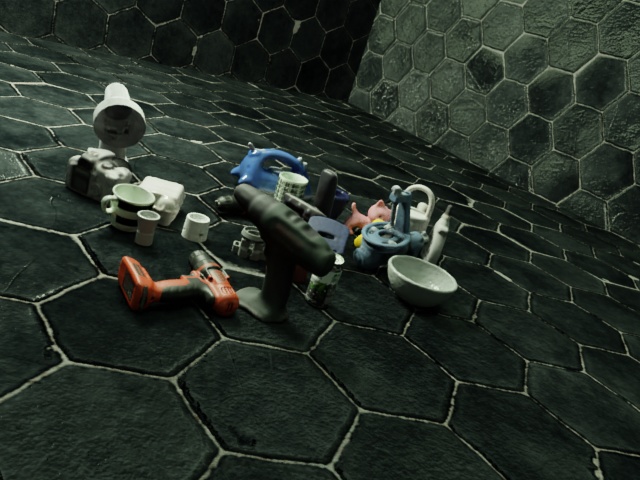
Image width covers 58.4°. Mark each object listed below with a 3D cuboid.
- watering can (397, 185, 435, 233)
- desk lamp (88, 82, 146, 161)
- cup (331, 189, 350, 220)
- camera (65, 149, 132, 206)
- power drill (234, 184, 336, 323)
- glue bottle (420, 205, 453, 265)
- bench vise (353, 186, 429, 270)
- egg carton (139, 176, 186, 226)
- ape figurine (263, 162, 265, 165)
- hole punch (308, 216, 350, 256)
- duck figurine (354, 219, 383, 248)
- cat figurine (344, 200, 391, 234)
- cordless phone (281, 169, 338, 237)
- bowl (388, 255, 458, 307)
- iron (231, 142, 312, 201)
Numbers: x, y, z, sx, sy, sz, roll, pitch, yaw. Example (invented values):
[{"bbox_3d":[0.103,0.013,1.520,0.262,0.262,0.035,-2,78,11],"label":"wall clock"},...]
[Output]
[{"bbox_3d":[0.252,-0.062,1.580,0.101,0.194,0.173,19,21,1],"label":"watering can"},{"bbox_3d":[-0.514,-0.273,1.428,0.118,0.213,0.202,6,24,-29],"label":"desk lamp"},{"bbox_3d":[0.021,-0.090,1.594,0.091,0.095,0.118,28,23,23],"label":"cup"},{"bbox_3d":[-0.483,-0.154,1.318,0.143,0.101,0.137,24,22,13],"label":"camera"},{"bbox_3d":[-0.088,0.032,1.038,0.229,0.208,0.076,27,23,22],"label":"power drill"},{"bbox_3d":[0.323,-0.015,1.553,0.037,0.173,0.078,16,21,-8],"label":"glue bottle"},{"bbox_3d":[0.189,-0.032,1.415,0.121,0.220,0.208,32,24,30],"label":"bench vise"},{"bbox_3d":[-0.367,-0.091,1.304,0.107,0.069,0.150,14,21,-11],"label":"egg carton"},{"bbox_3d":[-0.194,-0.228,1.757,0.076,0.092,0.078,22,21,10],"label":"ape figurine"},{"bbox_3d":[0.012,0.005,1.356,0.108,0.091,0.101,18,21,-1],"label":"hole punch"},{"bbox_3d":[0.143,-0.014,1.520,0.105,0.086,0.077,-3,30,-45],"label":"duck figurine"},{"bbox_3d":[0.140,-0.065,1.599,0.128,0.118,0.067,17,21,-5],"label":"cat figurine"},{"bbox_3d":[-0.022,-0.108,1.473,0.147,0.185,0.094,30,24,27],"label":"cordless phone"},{"bbox_3d":[0.224,0.105,1.309,0.167,0.075,0.167,16,21,-6],"label":"bowl"},{"bbox_3d":[-0.120,-0.200,1.680,0.259,0.141,0.118,6,24,-30],"label":"iron"}]
